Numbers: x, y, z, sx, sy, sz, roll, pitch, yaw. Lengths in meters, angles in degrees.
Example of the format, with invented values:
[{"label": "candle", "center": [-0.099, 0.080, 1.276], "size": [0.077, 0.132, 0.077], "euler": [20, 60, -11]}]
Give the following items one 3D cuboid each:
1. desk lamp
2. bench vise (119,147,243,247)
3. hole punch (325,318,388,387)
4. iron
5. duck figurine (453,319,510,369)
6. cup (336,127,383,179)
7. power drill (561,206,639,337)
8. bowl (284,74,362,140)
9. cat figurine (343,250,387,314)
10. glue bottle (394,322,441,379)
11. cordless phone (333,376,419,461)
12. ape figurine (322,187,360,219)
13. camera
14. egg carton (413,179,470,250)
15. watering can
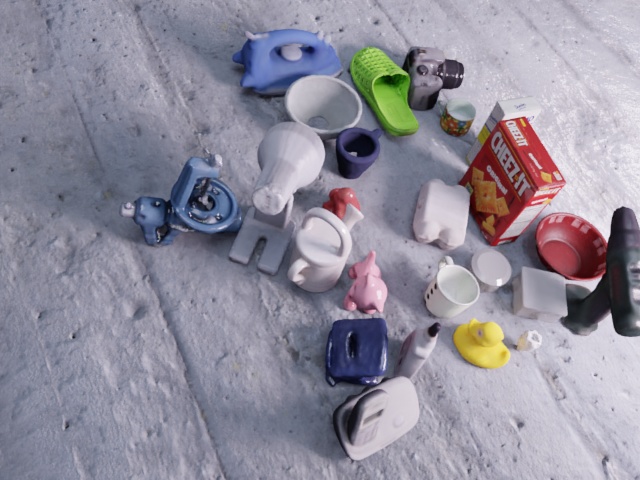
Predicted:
[{"label": "desk lamp", "center": [-0.077, -0.077, 1.031], "size": [0.118, 0.213, 0.203], "euler": [19, 59, 1]}, {"label": "bench vise", "center": [-0.234, -0.063, 0.989], "size": [0.208, 0.220, 0.121], "euler": [-22, 66, -21]}, {"label": "hole punch", "center": [0.061, 0.189, 0.974], "size": [0.101, 0.091, 0.108], "euler": [8, 59, -6]}, {"label": "iron", "center": [-0.058, -0.415, 1.273], "size": [0.259, 0.141, 0.118], "euler": [-11, 63, -17]}, {"label": "duck figurine", "center": [0.300, 0.180, 1.028], "size": [0.104, 0.086, 0.078], "euler": [35, 60, 10]}, {"label": "cup", "center": [0.079, -0.178, 1.189], "size": [0.118, 0.095, 0.091], "euler": [-38, 73, -27]}, {"label": "power drill", "center": [0.527, 0.081, 1.057], "size": [0.075, 0.208, 0.229], "euler": [7, 59, -6]}, {"label": "bowl", "center": [0.003, -0.274, 1.242], "size": [0.167, 0.075, 0.167], "euler": [5, 59, -8]}, {"label": "cat figurine", "center": [0.087, 0.079, 1.027], "size": [0.067, 0.118, 0.128], "euler": [11, 59, -4]}, {"label": "glue bottle", "center": [0.168, 0.176, 0.954], "size": [0.037, 0.173, 0.078], "euler": [22, 59, 3]}, {"label": "cordless phone", "center": [0.099, 0.260, 0.885], "size": [0.148, 0.185, 0.094], "euler": [-26, 68, -23]}, {"label": "ape figurine", "center": [0.046, -0.072, 1.123], "size": [0.076, 0.092, 0.078], "euler": [15, 59, -2]}, {"label": "camera", "center": [0.270, -0.388, 1.344], "size": [0.137, 0.101, 0.143], "euler": [3, 60, -9]}, {"label": "egg carton", "center": [0.247, -0.054, 1.163], "size": [0.107, 0.069, 0.150], "euler": [16, 59, -1]}, {"label": "watering can", "center": [0.008, 0.002, 1.012], "size": [0.101, 0.194, 0.173], "euler": [21, 59, 2]}]
